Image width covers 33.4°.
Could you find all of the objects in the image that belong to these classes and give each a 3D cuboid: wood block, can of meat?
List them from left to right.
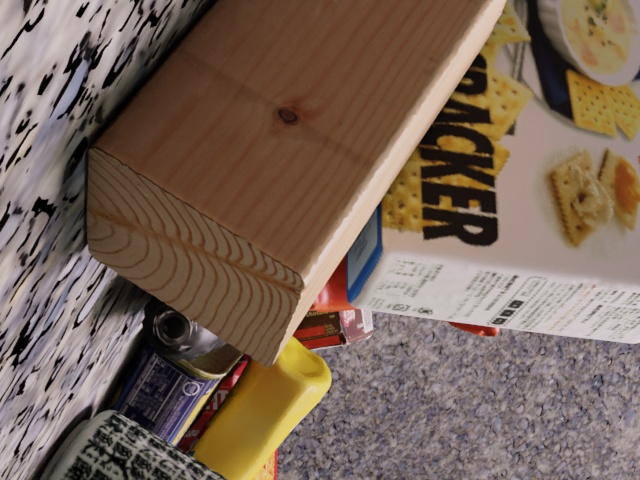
[{"bbox_3d":[-0.094,0.090,0.713,0.084,0.057,0.102,-57,176,22],"label":"can of meat"},{"bbox_3d":[0.001,-0.065,0.441,0.206,0.091,0.090,-55,174,-28],"label":"wood block"}]

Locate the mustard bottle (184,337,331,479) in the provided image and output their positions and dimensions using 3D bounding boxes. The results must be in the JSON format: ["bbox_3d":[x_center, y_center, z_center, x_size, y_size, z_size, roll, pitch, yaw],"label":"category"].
[{"bbox_3d":[-0.069,0.157,0.754,0.192,0.058,0.096,-54,180,8],"label":"mustard bottle"}]

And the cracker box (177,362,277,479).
[{"bbox_3d":[-0.080,0.190,0.895,0.164,0.072,0.214,-42,134,-77],"label":"cracker box"}]

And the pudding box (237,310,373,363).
[{"bbox_3d":[-0.011,0.068,0.846,0.113,0.090,0.039,7,73,-76],"label":"pudding box"}]

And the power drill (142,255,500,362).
[{"bbox_3d":[0.003,0.028,0.598,0.184,0.187,0.057,-63,151,-81],"label":"power drill"}]
